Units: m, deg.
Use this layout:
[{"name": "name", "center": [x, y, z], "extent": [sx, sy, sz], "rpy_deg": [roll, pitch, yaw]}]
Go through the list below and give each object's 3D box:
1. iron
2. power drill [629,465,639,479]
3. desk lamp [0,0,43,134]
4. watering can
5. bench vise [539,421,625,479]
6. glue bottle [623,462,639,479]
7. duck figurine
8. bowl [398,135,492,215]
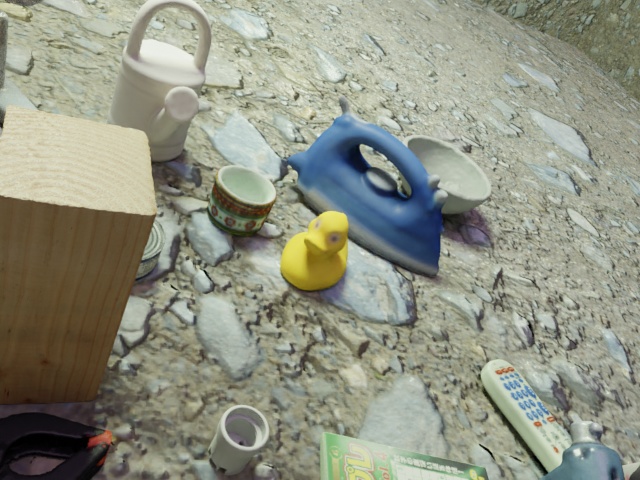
[{"name": "iron", "center": [0.089, -0.076, 0.784], "extent": [0.258, 0.141, 0.119], "rpy_deg": [38, 36, 11]}, {"name": "power drill", "center": [0.222, 0.292, 0.367], "extent": [0.076, 0.208, 0.229], "rpy_deg": [2, 44, -34]}, {"name": "desk lamp", "center": [-0.355, -0.235, 0.602], "extent": [0.203, 0.213, 0.118], "rpy_deg": [42, 37, 17]}, {"name": "watering can", "center": [-0.185, -0.195, 0.689], "extent": [0.172, 0.194, 0.101], "rpy_deg": [45, 38, 21]}, {"name": "bench vise", "center": [0.261, 0.231, 0.460], "extent": [0.122, 0.219, 0.207], "rpy_deg": [4, 43, -32]}, {"name": "glue bottle", "center": [0.310, 0.234, 0.532], "extent": [0.037, 0.173, 0.078], "rpy_deg": [19, 36, -14]}, {"name": "duck figurine", "center": [0.006, 0.002, 0.677], "extent": [0.077, 0.086, 0.105], "rpy_deg": [39, 36, 13]}, {"name": "bowl", "center": [0.191, -0.095, 0.938], "extent": [0.168, 0.074, 0.167], "rpy_deg": [19, 37, -15]}]
